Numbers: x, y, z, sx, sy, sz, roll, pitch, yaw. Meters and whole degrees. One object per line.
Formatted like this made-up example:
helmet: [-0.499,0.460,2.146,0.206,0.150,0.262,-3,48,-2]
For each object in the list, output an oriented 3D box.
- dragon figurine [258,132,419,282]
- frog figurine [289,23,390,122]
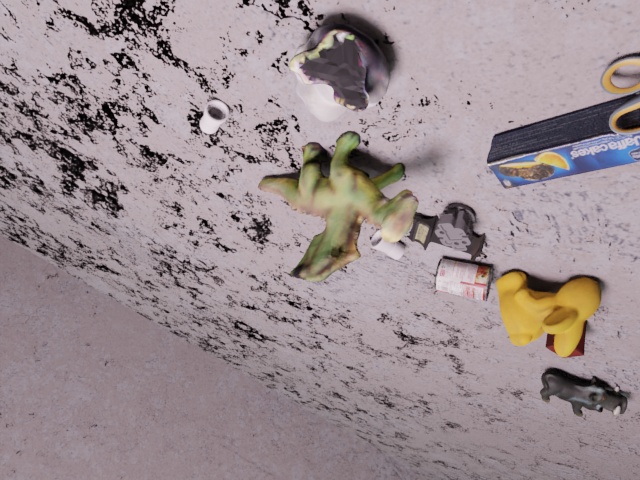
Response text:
dragon figurine: [0.003,-0.044,0.877,0.407,0.248,0.120,-11,139,42]
frog figurine: [0.028,-0.230,0.731,0.137,0.122,0.160,14,-175,2]
